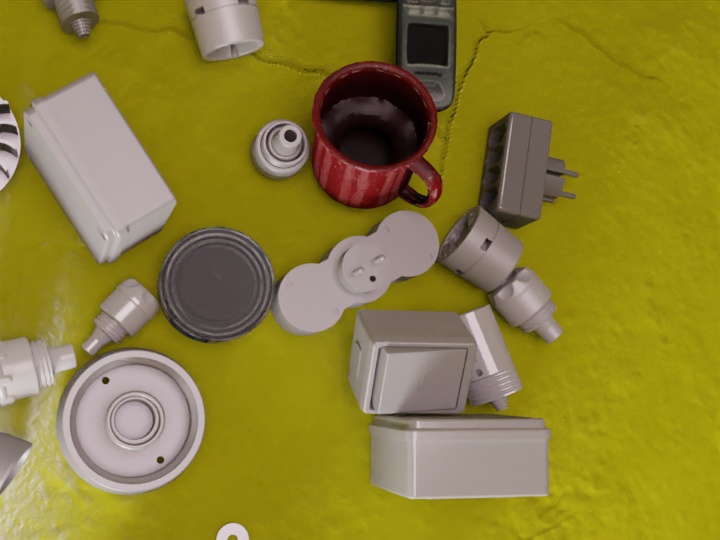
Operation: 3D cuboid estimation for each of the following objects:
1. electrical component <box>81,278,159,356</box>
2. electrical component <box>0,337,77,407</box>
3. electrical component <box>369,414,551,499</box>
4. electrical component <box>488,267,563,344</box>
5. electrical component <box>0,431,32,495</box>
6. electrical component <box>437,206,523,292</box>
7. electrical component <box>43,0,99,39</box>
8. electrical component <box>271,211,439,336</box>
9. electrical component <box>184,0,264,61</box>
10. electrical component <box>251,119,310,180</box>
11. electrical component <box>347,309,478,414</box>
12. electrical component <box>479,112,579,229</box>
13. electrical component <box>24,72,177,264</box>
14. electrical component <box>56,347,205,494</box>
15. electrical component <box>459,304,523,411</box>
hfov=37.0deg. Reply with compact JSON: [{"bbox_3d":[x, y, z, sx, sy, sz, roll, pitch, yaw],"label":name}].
[{"bbox_3d":[-0.178,0.037,0.786,0.035,0.035,0.061,44,76,-5],"label":"electrical component"},{"bbox_3d":[-0.234,0.068,0.763,0.062,0.048,0.048,-13,85,-23],"label":"electrical component"},{"bbox_3d":[0.071,0.137,0.798,0.109,0.109,0.056,2,84,-14],"label":"electrical component"},{"bbox_3d":[0.137,0.031,0.864,0.043,0.043,0.062,-43,96,-16],"label":"electrical component"},{"bbox_3d":[-0.268,0.123,0.747,0.065,0.044,0.044,32,75,-3],"label":"electrical component"},{"bbox_3d":[0.096,-0.015,0.855,0.047,0.055,0.055,36,75,-11],"label":"electrical component"},{"bbox_3d":[-0.218,-0.213,0.807,0.043,0.043,0.081,-16,86,-16],"label":"electrical component"},{"bbox_3d":[0.000,0.000,0.817,0.138,0.074,0.052,-30,90,-17],"label":"electrical component"},{"bbox_3d":[-0.103,-0.191,0.829,0.055,0.055,0.047,-14,89,-16],"label":"electrical component"},{"bbox_3d":[-0.059,-0.094,0.821,0.043,0.062,0.043,2,81,-14],"label":"electrical component"},{"bbox_3d":[0.045,0.070,0.801,0.096,0.061,0.061,2,114,-15],"label":"electrical component"},{"bbox_3d":[0.143,-0.076,0.879,0.076,0.047,0.083,12,79,-13],"label":"electrical component"},{"bbox_3d":[-0.185,-0.068,0.761,0.056,0.109,0.108,-33,91,-19],"label":"electrical component"},{"bbox_3d":[-0.161,0.107,0.766,0.108,0.060,0.108,2,82,-14],"label":"electrical component"},{"bbox_3d":[0.097,0.072,0.848,0.043,0.043,0.081,-21,88,-16],"label":"electrical component"}]
